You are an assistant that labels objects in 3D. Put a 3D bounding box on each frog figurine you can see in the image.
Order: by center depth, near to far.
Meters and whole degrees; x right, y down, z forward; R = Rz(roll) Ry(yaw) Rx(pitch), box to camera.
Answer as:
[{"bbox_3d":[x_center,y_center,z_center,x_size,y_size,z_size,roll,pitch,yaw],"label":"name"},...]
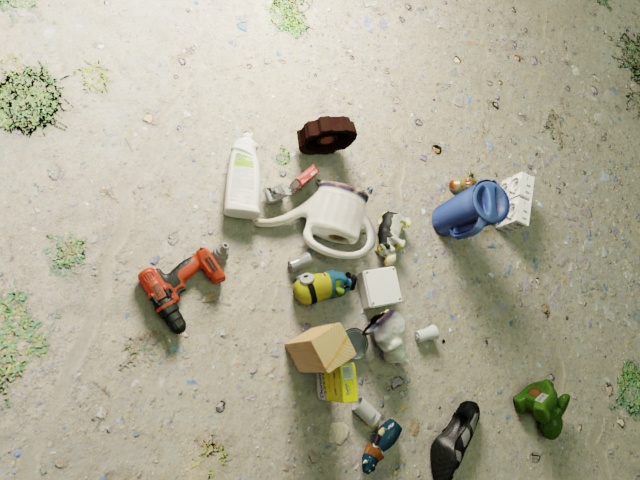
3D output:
[{"bbox_3d":[0.208,0.280,1.439,0.122,0.138,0.159,-41,90,10],"label":"frog figurine"}]

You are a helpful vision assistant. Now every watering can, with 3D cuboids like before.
[{"bbox_3d":[0.005,-0.075,1.481,0.347,0.102,0.228,19,68,-6],"label":"watering can"}]
